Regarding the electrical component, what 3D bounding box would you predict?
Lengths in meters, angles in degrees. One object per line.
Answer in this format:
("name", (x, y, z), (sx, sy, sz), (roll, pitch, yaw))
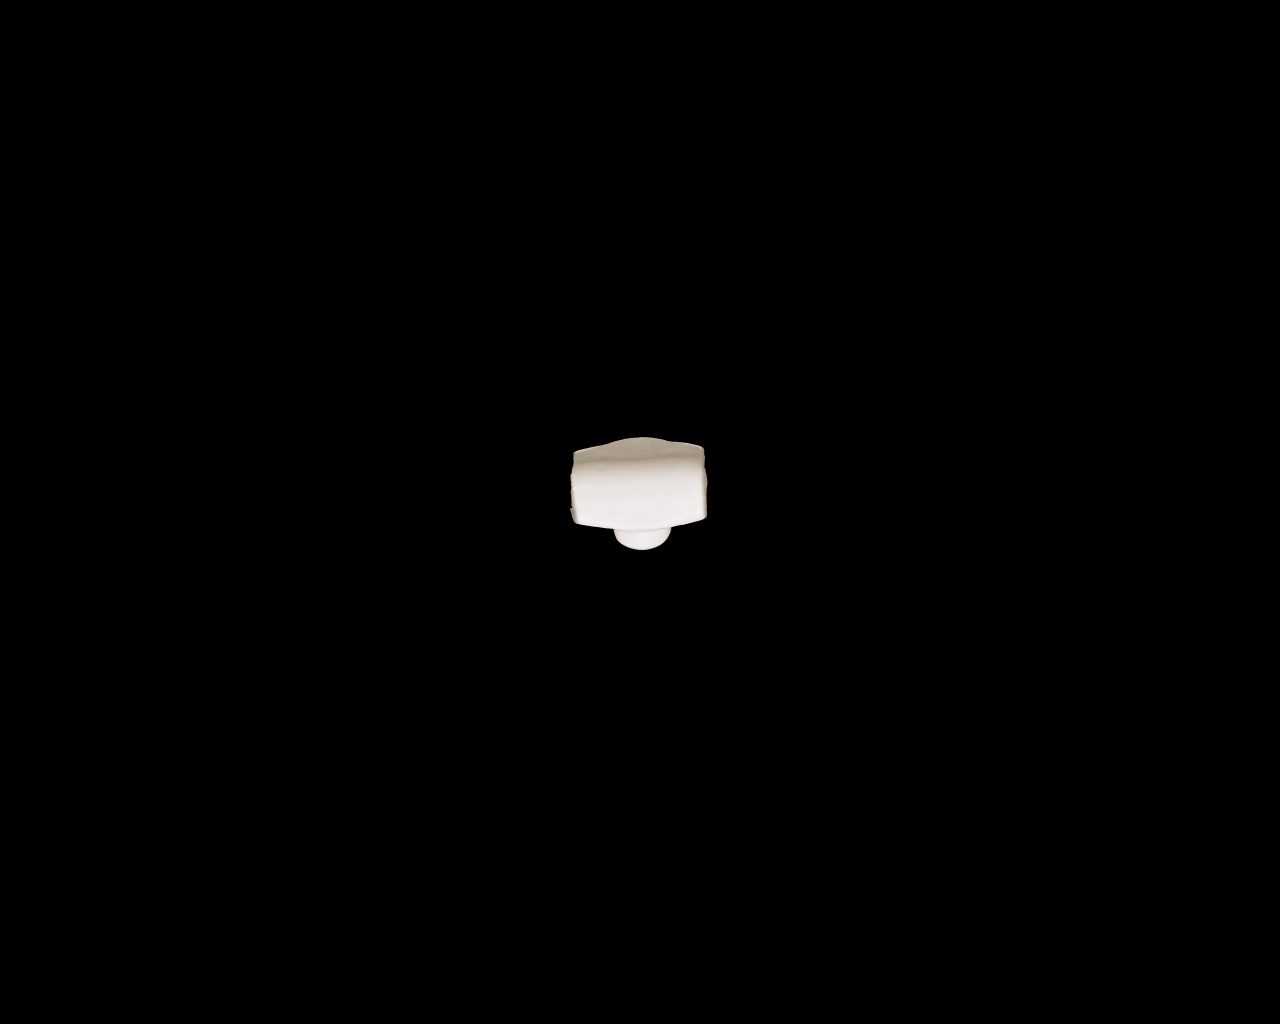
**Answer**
("electrical component", (0.001, -0.003, 0.650), (0.077, 0.079, 0.044), (-2, 40, 2))
